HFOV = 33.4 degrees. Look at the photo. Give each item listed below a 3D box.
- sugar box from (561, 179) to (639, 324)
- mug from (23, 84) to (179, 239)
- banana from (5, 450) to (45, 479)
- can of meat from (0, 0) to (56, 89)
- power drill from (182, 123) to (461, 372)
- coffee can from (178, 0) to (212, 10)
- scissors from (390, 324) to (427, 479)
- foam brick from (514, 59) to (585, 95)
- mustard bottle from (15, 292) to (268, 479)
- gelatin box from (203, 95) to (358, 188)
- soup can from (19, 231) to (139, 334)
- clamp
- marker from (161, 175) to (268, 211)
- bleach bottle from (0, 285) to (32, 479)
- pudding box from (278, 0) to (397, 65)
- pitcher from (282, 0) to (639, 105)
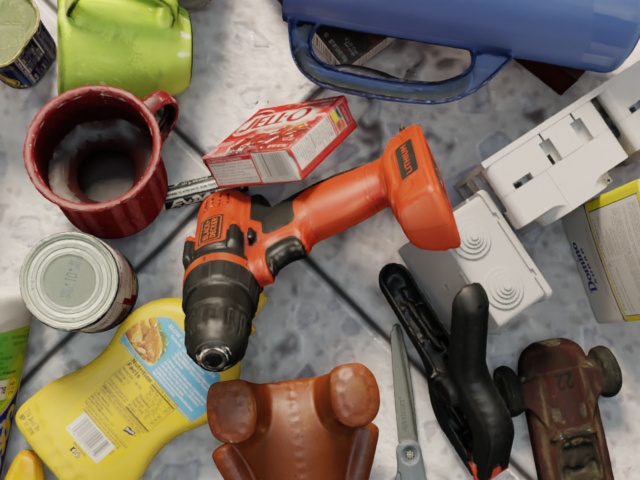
[{"bbox_3d":[0.221,0.008,0.734,0.048,0.176,0.093,-18,87,-2],"label":"sugar box"},{"bbox_3d":[-0.144,-0.058,0.754,0.093,0.081,0.117,38,76,12],"label":"mug"},{"bbox_3d":[-0.197,0.249,0.752,0.070,0.037,0.198,-21,83,21],"label":"banana"},{"bbox_3d":[-0.246,-0.158,0.773,0.102,0.084,0.057,32,84,0],"label":"can of meat"},{"bbox_3d":[-0.005,0.001,0.712,0.188,0.184,0.057,-19,122,10],"label":"power drill"},{"bbox_3d":[-0.120,-0.252,0.780,0.103,0.103,0.140,7,84,-2],"label":"coffee can"},{"bbox_3d":[0.050,0.172,0.790,0.096,0.016,0.202,-20,85,-5],"label":"scissors"},{"bbox_3d":[0.174,-0.157,0.811,0.078,0.051,0.053,39,85,1],"label":"foam brick"},{"bbox_3d":[-0.115,0.099,0.767,0.191,0.058,0.096,-40,92,-6],"label":"mustard bottle"},{"bbox_3d":[-0.029,-0.070,0.762,0.073,0.089,0.030,-46,120,-37],"label":"gelatin box"},{"bbox_3d":[-0.167,0.031,0.749,0.068,0.102,0.068,0,85,-3],"label":"soup can"},{"bbox_3d":[0.093,0.092,0.767,0.039,0.120,0.171,-21,113,-17],"label":"clamp"},{"bbox_3d":[-0.099,-0.035,0.801,0.121,0.020,0.020,-14,85,-4],"label":"marker"},{"bbox_3d":[-0.254,0.157,0.744,0.068,0.102,0.251,7,90,7],"label":"bleach bottle"},{"bbox_3d":[0.019,-0.193,0.813,0.090,0.039,0.113,-38,87,-6],"label":"pudding box"},{"bbox_3d":[0.097,-0.180,0.728,0.243,0.149,0.145,13,49,1],"label":"pitcher"}]
